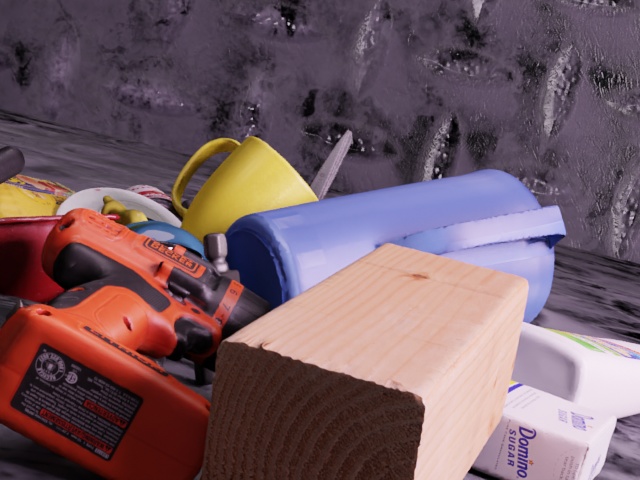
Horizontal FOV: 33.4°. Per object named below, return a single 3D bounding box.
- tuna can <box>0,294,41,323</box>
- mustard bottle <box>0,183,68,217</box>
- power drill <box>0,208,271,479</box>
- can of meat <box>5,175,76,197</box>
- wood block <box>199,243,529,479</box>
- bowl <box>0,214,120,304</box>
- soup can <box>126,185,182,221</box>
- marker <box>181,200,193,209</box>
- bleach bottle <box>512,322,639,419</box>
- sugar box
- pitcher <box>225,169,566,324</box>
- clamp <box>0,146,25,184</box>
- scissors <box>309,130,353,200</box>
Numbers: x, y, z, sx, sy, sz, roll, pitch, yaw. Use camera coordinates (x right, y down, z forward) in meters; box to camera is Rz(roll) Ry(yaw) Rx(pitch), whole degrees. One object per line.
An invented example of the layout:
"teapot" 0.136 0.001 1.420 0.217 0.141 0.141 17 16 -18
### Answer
"tuna can" -0.178 0.056 0.591 0.086 0.034 0.086 13 7 -2
"mustard bottle" -0.205 -0.006 0.954 0.191 0.058 0.096 11 11 -29
"power drill" -0.077 0.058 0.544 0.184 0.057 0.187 27 14 -3
"can of meat" -0.285 -0.033 1.026 0.083 0.057 0.102 12 6 -33
"wood block" 0.031 0.071 0.517 0.091 0.090 0.205 15 16 19
"bowl" -0.210 0.014 0.690 0.162 0.055 0.162 -2 1 0
"soup can" -0.172 -0.017 1.072 0.068 0.068 0.102 11 6 -19
"marker" -0.105 0.006 0.985 0.020 0.020 0.121 8 38 -37
"bleach bottle" 0.218 0.107 0.863 0.103 0.068 0.250 20 7 36
"sugar box" 0.087 0.107 0.666 0.176 0.048 0.093 20 10 24
"pitcher" 0.054 0.019 0.795 0.242 0.149 0.145 -8 36 -35
"clamp" -0.304 -0.027 0.823 0.164 0.036 0.210 -19 21 -14
"scissors" -0.006 0.001 0.879 0.096 0.201 0.016 38 -19 17
